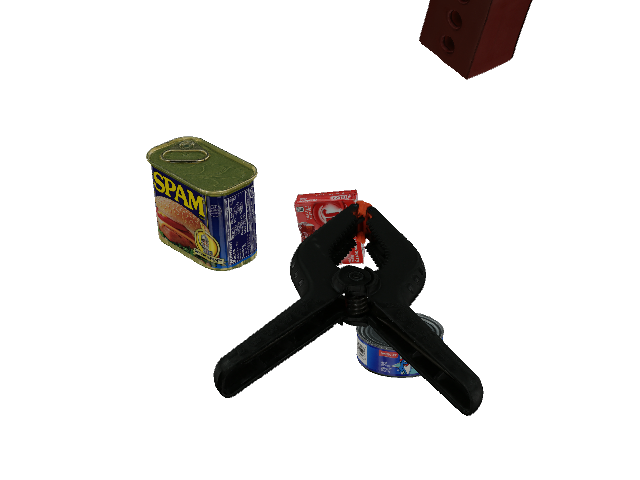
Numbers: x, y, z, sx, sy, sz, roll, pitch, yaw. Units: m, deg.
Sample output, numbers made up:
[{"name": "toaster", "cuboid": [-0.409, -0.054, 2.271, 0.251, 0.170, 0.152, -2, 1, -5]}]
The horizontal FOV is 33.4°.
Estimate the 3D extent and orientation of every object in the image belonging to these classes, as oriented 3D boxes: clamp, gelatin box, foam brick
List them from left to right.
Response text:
[{"name": "gelatin box", "cuboid": [0.012, -0.014, 1.275, 0.073, 0.089, 0.030, -3, 29, 10]}, {"name": "clamp", "cuboid": [0.033, 0.042, 0.721, 0.164, 0.036, 0.209, 8, 35, 8]}, {"name": "foam brick", "cuboid": [0.112, -0.164, 0.753, 0.051, 0.078, 0.053, -30, 60, -31]}]

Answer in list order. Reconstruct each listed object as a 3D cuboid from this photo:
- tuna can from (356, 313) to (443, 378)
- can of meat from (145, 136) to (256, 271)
[{"name": "tuna can", "cuboid": [0.078, 0.102, 1.050, 0.086, 0.034, 0.086, 0, 21, 0]}, {"name": "can of meat", "cuboid": [-0.100, -0.031, 0.917, 0.057, 0.084, 0.102, -29, 42, -36]}]
